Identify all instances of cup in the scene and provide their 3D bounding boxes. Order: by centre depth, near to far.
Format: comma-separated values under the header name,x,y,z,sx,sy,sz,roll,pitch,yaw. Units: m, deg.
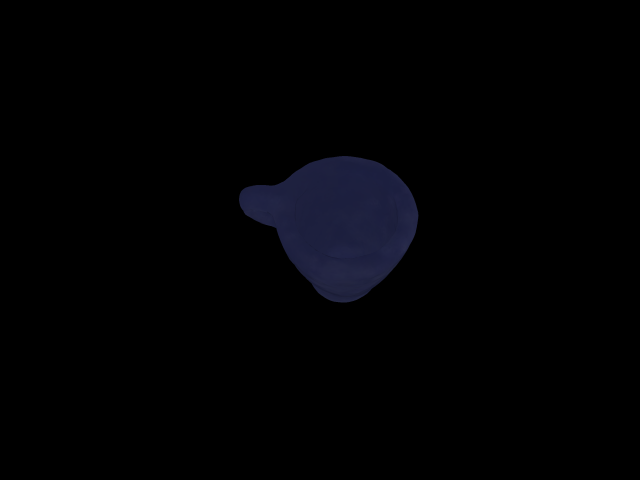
name,x,y,z,sx,sy,sz,roll,pitch,yaw
cup,0.004,0.001,0.400,0.117,0.095,0.092,11,60,7
